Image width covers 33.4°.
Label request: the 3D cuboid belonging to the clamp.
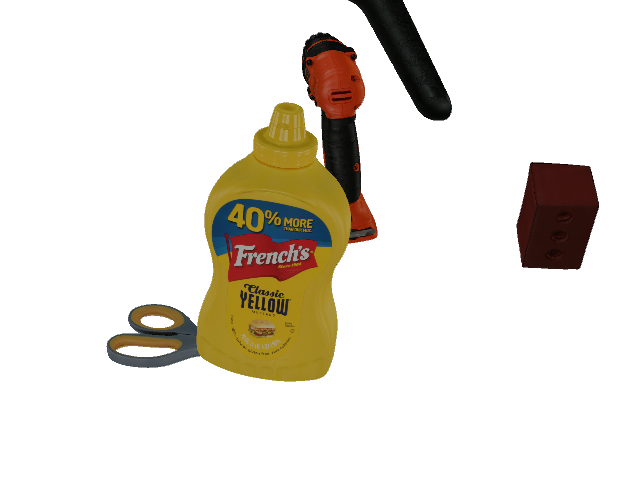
[{"bbox_3d":[0.035,-0.187,0.745,0.209,0.164,0.036,25,-26,-14],"label":"clamp"}]

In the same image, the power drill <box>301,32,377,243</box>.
[{"bbox_3d":[0.014,-0.103,1.055,0.057,0.188,0.184,-8,24,-1],"label":"power drill"}]

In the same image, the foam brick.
[{"bbox_3d":[0.201,-0.021,0.909,0.053,0.051,0.078,2,-44,1],"label":"foam brick"}]

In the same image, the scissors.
[{"bbox_3d":[-0.099,0.090,1.006,0.201,0.016,0.096,-1,32,-9],"label":"scissors"}]

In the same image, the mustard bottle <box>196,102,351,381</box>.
[{"bbox_3d":[-0.029,0.000,0.710,0.096,0.192,0.058,10,28,7],"label":"mustard bottle"}]
